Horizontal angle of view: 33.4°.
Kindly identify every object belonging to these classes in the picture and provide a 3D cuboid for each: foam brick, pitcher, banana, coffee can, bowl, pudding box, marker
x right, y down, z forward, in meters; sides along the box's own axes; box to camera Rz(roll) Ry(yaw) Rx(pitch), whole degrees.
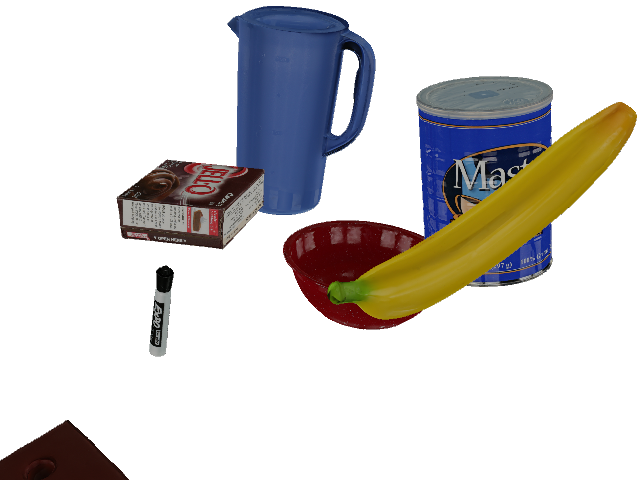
[{"bbox_3d":[-0.110,0.131,0.482,0.052,0.051,0.078,-31,44,-31],"label":"foam brick"},{"bbox_3d":[-0.033,-0.157,1.308,0.144,0.243,0.149,-7,27,-26],"label":"pitcher"},{"bbox_3d":[0.096,-0.007,0.607,0.198,0.037,0.069,-34,-13,-3],"label":"banana"},{"bbox_3d":[0.130,-0.048,0.835,0.103,0.140,0.103,-4,22,2],"label":"coffee can"},{"bbox_3d":[0.043,0.038,1.005,0.162,0.055,0.162,5,24,-2],"label":"bowl"},{"bbox_3d":[-0.103,-0.032,0.875,0.090,0.039,0.113,5,23,12],"label":"pudding box"},{"bbox_3d":[-0.174,0.077,1.165,0.020,0.121,0.020,7,36,-6],"label":"marker"}]
